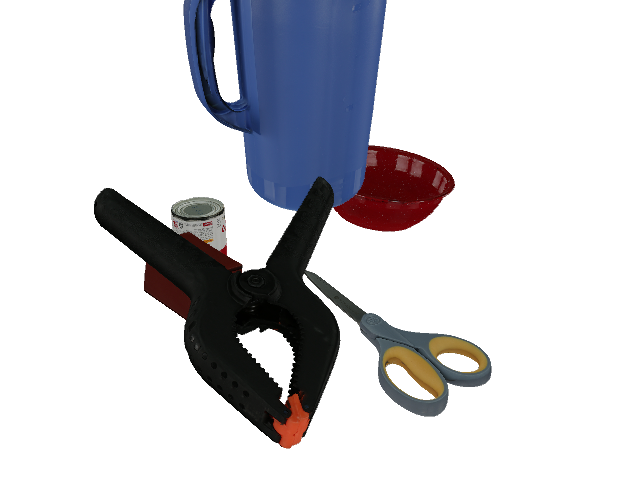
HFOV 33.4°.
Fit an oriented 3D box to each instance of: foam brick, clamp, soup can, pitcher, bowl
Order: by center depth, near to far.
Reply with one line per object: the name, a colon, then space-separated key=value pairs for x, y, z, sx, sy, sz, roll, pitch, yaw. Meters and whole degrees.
clamp: x=-0.054 y=0.034 z=0.661 sx=0.164 sy=0.210 sz=0.036 roll=0 pitch=-44 yaw=-15
pitcher: x=-0.021 y=-0.144 z=0.898 sx=0.149 sy=0.243 sz=0.145 roll=10 pitch=41 yaw=10
foam brick: x=-0.118 y=0.035 z=0.983 sx=0.078 sy=0.051 sz=0.052 roll=30 pitch=33 yaw=35
bowl: x=0.067 y=-0.054 z=1.205 sx=0.162 sy=0.055 sz=0.162 roll=7 pitch=26 yaw=-3
soup can: x=-0.150 y=0.005 z=1.328 sx=0.068 sy=0.102 sz=0.068 roll=-1 pitch=25 yaw=0

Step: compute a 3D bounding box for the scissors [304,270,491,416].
scissors: x=0.062 y=0.069 z=0.848 sx=0.096 sy=0.016 sz=0.202 roll=-9 pitch=33 yaw=-17
